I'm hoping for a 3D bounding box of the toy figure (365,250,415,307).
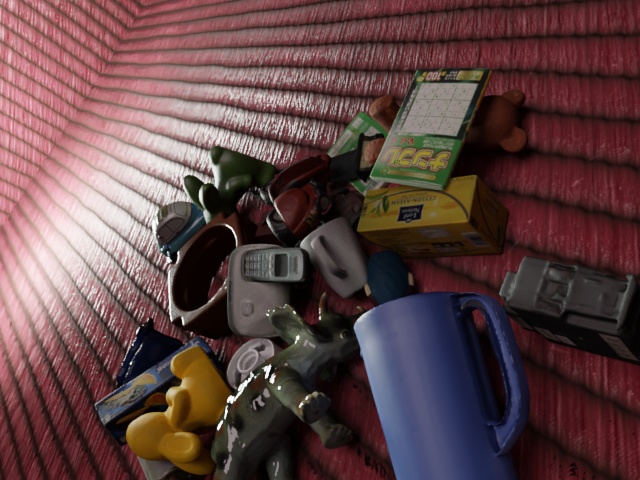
[{"bbox_3d":[0.100,0.086,0.712,0.064,0.057,0.154,-33,49,33],"label":"toy figure"}]

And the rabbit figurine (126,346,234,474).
[{"bbox_3d":[-0.205,0.277,0.818,0.173,0.121,0.163,-30,52,-14],"label":"rabbit figurine"}]

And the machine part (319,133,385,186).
[{"bbox_3d":[0.049,-0.131,0.907,0.139,0.039,0.084,-14,65,39],"label":"machine part"}]

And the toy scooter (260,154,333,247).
[{"bbox_3d":[-0.027,-0.076,0.870,0.135,0.075,0.184,-35,35,8],"label":"toy scooter"}]

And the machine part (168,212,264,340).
[{"bbox_3d":[-0.184,0.065,0.991,0.201,0.087,0.201,-38,43,18],"label":"machine part"}]

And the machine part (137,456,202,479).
[{"bbox_3d":[-0.259,0.345,0.880,0.243,0.079,0.079,30,87,51],"label":"machine part"}]

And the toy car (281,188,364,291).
[{"bbox_3d":[-0.002,-0.003,0.881,0.202,0.053,0.089,-44,44,12],"label":"toy car"}]

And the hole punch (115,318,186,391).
[{"bbox_3d":[-0.286,0.227,0.965,0.092,0.115,0.142,15,76,41],"label":"hole punch"}]

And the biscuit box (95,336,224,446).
[{"bbox_3d":[-0.263,0.246,0.895,0.203,0.062,0.059,-34,36,-21],"label":"biscuit box"}]

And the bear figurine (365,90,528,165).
[{"bbox_3d":[0.177,-0.155,0.748,0.196,0.132,0.120,-17,55,45],"label":"bear figurine"}]

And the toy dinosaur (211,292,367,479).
[{"bbox_3d":[-0.072,0.241,0.724,0.404,0.131,0.192,-51,37,7],"label":"toy dinosaur"}]

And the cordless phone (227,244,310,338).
[{"bbox_3d":[-0.065,0.077,0.810,0.184,0.089,0.146,-6,82,56],"label":"cordless phone"}]

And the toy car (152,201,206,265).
[{"bbox_3d":[-0.308,-0.029,1.168,0.161,0.102,0.109,-39,43,22],"label":"toy car"}]

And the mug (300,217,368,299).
[{"bbox_3d":[0.030,0.030,0.775,0.081,0.109,0.107,-36,80,9],"label":"mug"}]

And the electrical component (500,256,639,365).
[{"bbox_3d":[0.250,0.067,0.528,0.134,0.114,0.058,12,71,47],"label":"electrical component"}]

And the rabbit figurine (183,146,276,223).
[{"bbox_3d":[-0.183,-0.091,1.067,0.121,0.159,0.170,19,93,40],"label":"rabbit figurine"}]

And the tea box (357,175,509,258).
[{"bbox_3d":[0.146,-0.025,0.710,0.170,0.098,0.068,-2,62,43],"label":"tea box"}]
